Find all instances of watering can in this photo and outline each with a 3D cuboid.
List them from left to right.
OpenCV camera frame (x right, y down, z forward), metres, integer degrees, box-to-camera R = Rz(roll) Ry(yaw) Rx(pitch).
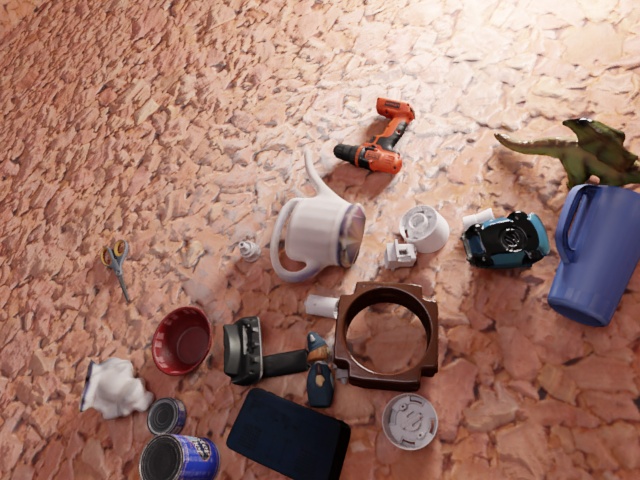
[{"bbox_3d":[0.004,-0.061,1.208,0.224,0.102,0.353,7,69,23],"label":"watering can"}]

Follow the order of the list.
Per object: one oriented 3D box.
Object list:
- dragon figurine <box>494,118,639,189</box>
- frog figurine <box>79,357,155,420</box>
[{"bbox_3d":[0.514,-0.176,0.987,0.414,0.239,0.123,27,84,28],"label":"dragon figurine"},{"bbox_3d":[-0.469,0.352,1.215,0.159,0.120,0.140,12,57,-11],"label":"frog figurine"}]
